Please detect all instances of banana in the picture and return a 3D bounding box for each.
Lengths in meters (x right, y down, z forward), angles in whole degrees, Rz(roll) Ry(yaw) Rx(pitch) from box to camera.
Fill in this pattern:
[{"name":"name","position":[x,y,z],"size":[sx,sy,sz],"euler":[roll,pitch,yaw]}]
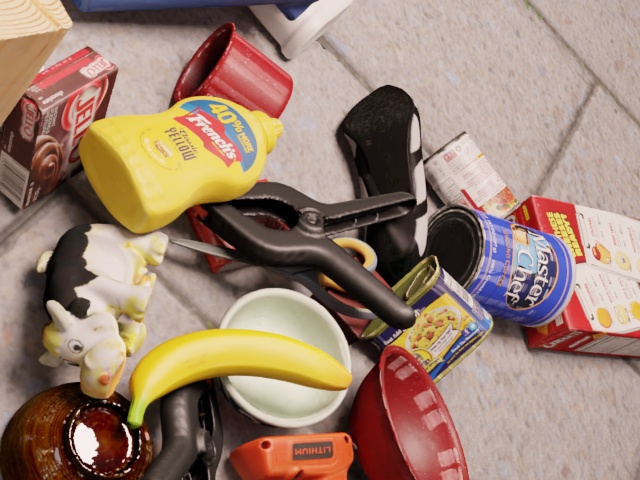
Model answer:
[{"name":"banana","position":[-0.068,0.100,0.828],"size":[0.197,0.037,0.069],"euler":[-6,67,-31]}]

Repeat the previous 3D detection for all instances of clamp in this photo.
[{"name":"clamp","position":[-0.006,0.001,0.935],"size":[0.209,0.036,0.164],"euler":[10,42,-13]},{"name":"clamp","position":[-0.097,0.174,0.821],"size":[0.171,0.039,0.120],"euler":[-83,160,-55]}]

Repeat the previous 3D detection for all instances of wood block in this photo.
[{"name":"wood block","position":[-0.273,-0.124,0.760],"size":[0.090,0.206,0.091],"euler":[-23,80,-45]}]

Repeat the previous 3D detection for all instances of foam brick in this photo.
[{"name":"foam brick","position":[0.021,0.061,0.997],"size":[0.051,0.053,0.078],"euler":[47,44,-7]}]

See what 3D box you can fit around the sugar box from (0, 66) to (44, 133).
[{"name":"sugar box","position":[-0.266,-0.188,0.886],"size":[0.048,0.093,0.176],"euler":[11,58,-31]}]

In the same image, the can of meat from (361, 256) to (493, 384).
[{"name":"can of meat","position":[0.102,0.080,1.016],"size":[0.084,0.102,0.057],"euler":[43,14,-14]}]

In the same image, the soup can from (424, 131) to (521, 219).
[{"name":"soup can","position":[0.163,-0.060,1.174],"size":[0.102,0.069,0.068],"euler":[53,45,2]}]

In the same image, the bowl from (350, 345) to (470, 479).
[{"name":"bowl","position":[0.072,0.177,0.941],"size":[0.162,0.055,0.162],"euler":[50,24,-32]}]

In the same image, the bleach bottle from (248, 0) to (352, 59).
[{"name":"bleach bottle","position":[-0.083,-0.315,1.135],"size":[0.251,0.068,0.102],"euler":[46,46,-4]}]

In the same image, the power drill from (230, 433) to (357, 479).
[{"name":"power drill","position":[-0.017,0.252,0.848],"size":[0.184,0.057,0.187],"euler":[5,64,-42]}]

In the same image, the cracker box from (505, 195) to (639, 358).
[{"name":"cracker box","position":[0.315,0.048,1.230],"size":[0.213,0.072,0.164],"euler":[8,59,-35]}]

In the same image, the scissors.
[{"name":"scissors","position":[-0.028,0.011,0.956],"size":[0.201,0.016,0.096],"euler":[24,43,-6]}]

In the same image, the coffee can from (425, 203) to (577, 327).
[{"name":"coffee can","position":[0.180,0.028,1.104],"size":[0.140,0.103,0.103],"euler":[16,56,-35]}]

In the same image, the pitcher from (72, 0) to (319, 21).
[{"name":"pitcher","position":[-0.116,-0.289,0.998],"size":[0.242,0.145,0.149],"euler":[-11,76,-21]}]

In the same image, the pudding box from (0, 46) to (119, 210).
[{"name":"pudding box","position":[-0.212,-0.090,0.854],"size":[0.039,0.114,0.089],"euler":[38,44,9]}]

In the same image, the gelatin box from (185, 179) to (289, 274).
[{"name":"gelatin box","position":[-0.073,-0.014,0.981],"size":[0.089,0.030,0.073],"euler":[-12,73,-43]}]

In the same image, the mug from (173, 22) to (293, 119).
[{"name":"mug","position":[-0.081,-0.137,1.006],"size":[0.081,0.093,0.117],"euler":[34,40,-25]}]

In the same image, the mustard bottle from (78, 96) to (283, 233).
[{"name":"mustard bottle","position":[-0.102,-0.074,0.905],"size":[0.191,0.058,0.096],"euler":[-23,71,-44]}]
